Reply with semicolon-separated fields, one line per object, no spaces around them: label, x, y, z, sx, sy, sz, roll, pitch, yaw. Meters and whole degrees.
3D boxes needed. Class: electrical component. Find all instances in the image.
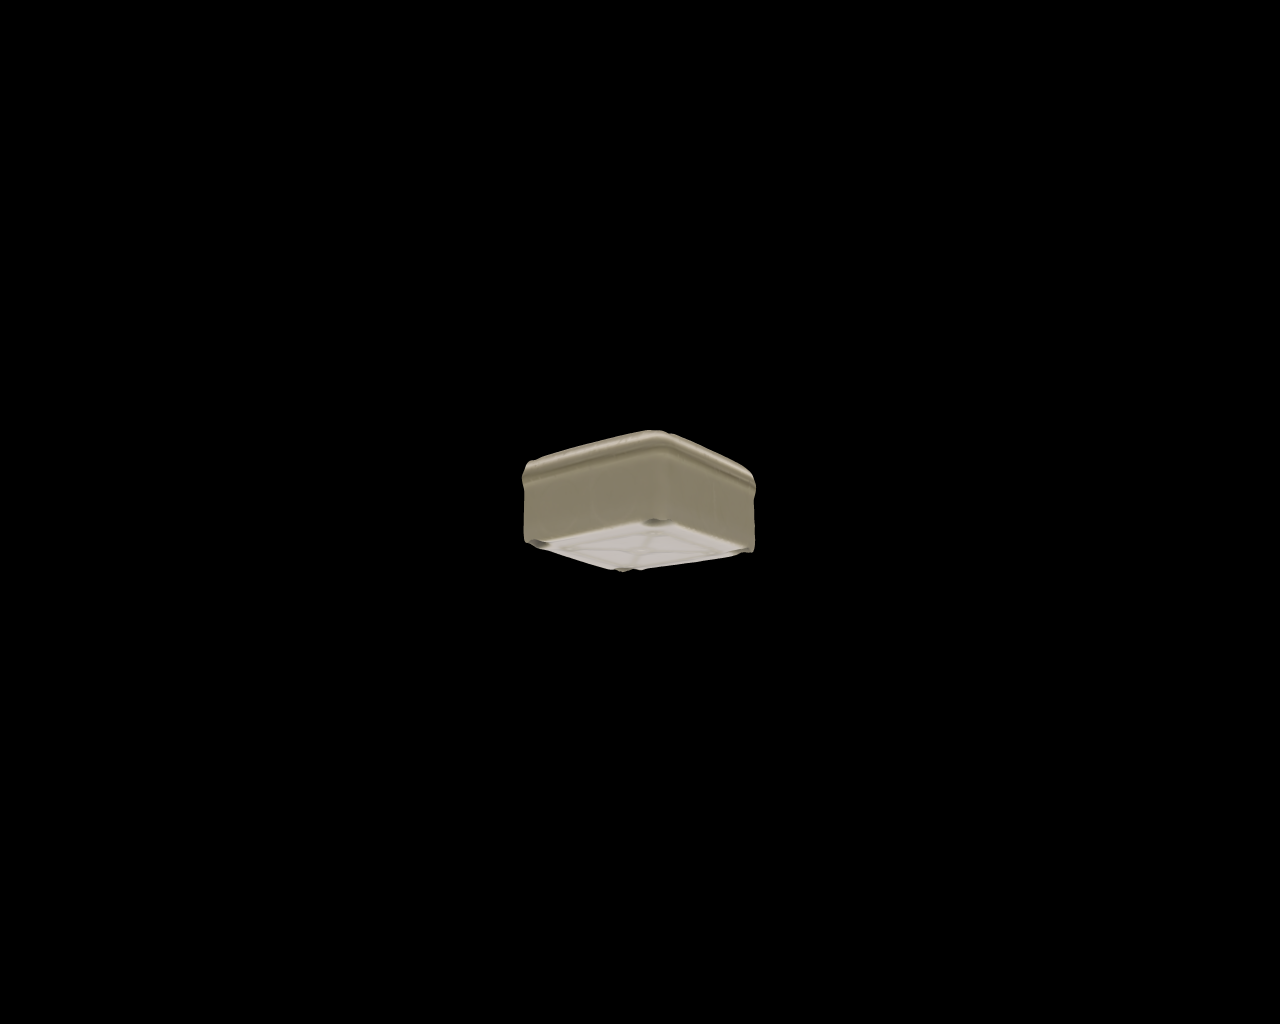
electrical component;0.001;-0.003;0.650;0.108;0.056;0.109;-11;-19;34
